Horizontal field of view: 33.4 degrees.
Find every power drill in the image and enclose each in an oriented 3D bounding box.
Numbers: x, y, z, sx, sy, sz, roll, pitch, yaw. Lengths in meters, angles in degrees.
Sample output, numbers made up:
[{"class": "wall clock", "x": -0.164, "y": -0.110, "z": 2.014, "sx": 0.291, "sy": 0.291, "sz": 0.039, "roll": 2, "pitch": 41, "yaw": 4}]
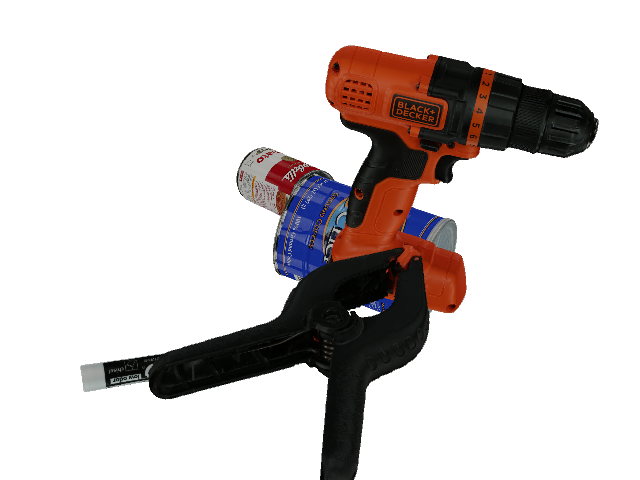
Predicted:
[{"class": "power drill", "x": 0.085, "y": -0.039, "z": 0.759, "sx": 0.184, "sy": 0.188, "sz": 0.057, "roll": 15, "pitch": 35, "yaw": 8}]

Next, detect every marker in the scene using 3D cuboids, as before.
[{"class": "marker", "x": -0.108, "y": 0.088, "z": 0.756, "sx": 0.121, "sy": 0.020, "sz": 0.020, "roll": -8, "pitch": 2, "yaw": -14}]

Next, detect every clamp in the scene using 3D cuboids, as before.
[{"class": "clamp", "x": 0.010, "y": 0.060, "z": 0.558, "sx": 0.171, "sy": 0.039, "sz": 0.120, "roll": -33, "pitch": 56, "yaw": -33}]

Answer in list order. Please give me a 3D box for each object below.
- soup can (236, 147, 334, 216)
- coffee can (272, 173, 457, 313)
[{"class": "soup can", "x": -0.040, "y": -0.061, "z": 1.215, "sx": 0.068, "sy": 0.068, "sz": 0.102, "roll": 0, "pitch": 19, "yaw": -43}, {"class": "coffee can", "x": 0.042, "y": 0.008, "z": 0.983, "sx": 0.140, "sy": 0.103, "sz": 0.102, "roll": 20, "pitch": 7, "yaw": 20}]
